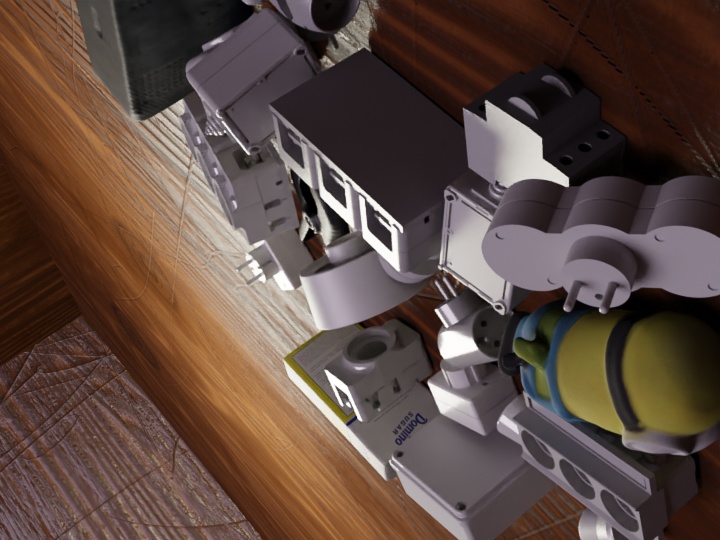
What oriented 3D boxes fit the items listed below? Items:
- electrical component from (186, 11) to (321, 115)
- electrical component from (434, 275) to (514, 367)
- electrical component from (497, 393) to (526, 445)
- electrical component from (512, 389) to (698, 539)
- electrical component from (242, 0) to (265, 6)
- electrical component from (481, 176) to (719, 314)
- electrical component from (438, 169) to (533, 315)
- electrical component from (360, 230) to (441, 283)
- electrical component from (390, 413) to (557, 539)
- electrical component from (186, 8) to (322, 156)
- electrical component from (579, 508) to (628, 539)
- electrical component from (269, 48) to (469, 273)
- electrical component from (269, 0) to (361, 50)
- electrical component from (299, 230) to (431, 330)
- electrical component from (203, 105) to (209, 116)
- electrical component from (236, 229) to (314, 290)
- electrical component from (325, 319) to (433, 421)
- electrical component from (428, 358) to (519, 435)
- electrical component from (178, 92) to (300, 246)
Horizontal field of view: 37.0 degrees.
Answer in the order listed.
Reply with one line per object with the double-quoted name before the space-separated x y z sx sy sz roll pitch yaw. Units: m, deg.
"electrical component" -0.088 -0.167 0.865 0.059 0.095 0.054 61 162 -15
"electrical component" 0.086 0.039 0.865 0.079 0.043 0.077 57 161 -1
"electrical component" 0.146 0.132 0.872 0.055 0.045 0.045 43 157 33
"electrical component" 0.176 0.133 0.772 0.121 0.063 0.078 35 152 47
"electrical component" -0.083 -0.237 0.817 0.043 0.043 0.081 51 161 15
"electrical component" 0.127 -0.006 0.560 0.138 0.073 0.052 2 137 33
"electrical component" 0.096 -0.031 0.702 0.062 0.061 0.096 38 149 27
"electrical component" 0.025 -0.057 0.842 0.138 0.052 0.074 56 161 0
"electrical component" 0.102 0.174 0.951 0.109 0.109 0.056 33 153 48
"electrical component" -0.081 -0.137 0.797 0.061 0.096 0.061 50 178 33
"electrical component" 0.205 0.204 0.849 0.045 0.045 0.055 55 161 4
"electrical component" 0.017 -0.078 0.767 0.150 0.089 0.061 45 158 30
"electrical component" -0.034 -0.192 0.775 0.077 0.043 0.079 41 165 38
"electrical component" 0.000 0.000 0.920 0.060 0.108 0.108 66 160 -10
"electrical component" -0.098 -0.160 0.939 0.063 0.081 0.042 -102 -1 -46
"electrical component" -0.100 -0.012 1.184 0.083 0.076 0.047 59 161 -10
"electrical component" 0.017 0.094 1.051 0.050 0.089 0.055 31 149 51
"electrical component" 0.093 0.091 0.929 0.066 0.047 0.076 20 139 57
"electrical component" -0.123 -0.107 1.053 0.150 0.062 0.089 58 166 38
